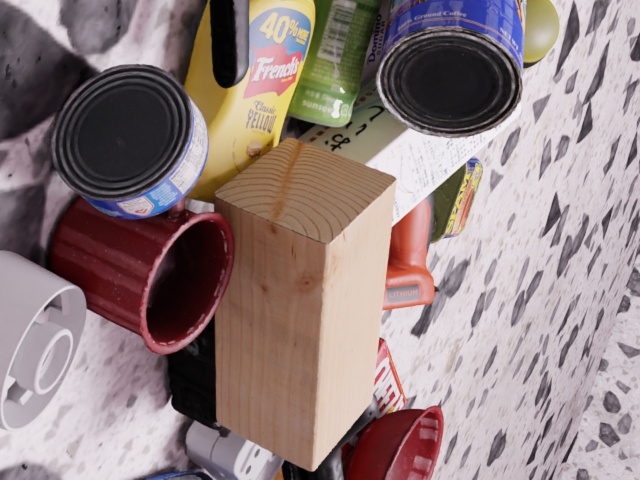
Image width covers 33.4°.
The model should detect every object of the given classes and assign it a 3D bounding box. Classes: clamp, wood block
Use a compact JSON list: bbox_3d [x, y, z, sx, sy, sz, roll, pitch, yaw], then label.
[{"bbox_3d":[-0.002,0.173,0.921,0.036,0.165,0.210,-10,116,-25],"label":"clamp"},{"bbox_3d":[-0.014,0.048,0.745,0.090,0.090,0.206,-42,146,-43],"label":"wood block"},{"bbox_3d":[-0.057,-0.180,0.638,0.120,0.039,0.171,46,68,-44],"label":"clamp"}]

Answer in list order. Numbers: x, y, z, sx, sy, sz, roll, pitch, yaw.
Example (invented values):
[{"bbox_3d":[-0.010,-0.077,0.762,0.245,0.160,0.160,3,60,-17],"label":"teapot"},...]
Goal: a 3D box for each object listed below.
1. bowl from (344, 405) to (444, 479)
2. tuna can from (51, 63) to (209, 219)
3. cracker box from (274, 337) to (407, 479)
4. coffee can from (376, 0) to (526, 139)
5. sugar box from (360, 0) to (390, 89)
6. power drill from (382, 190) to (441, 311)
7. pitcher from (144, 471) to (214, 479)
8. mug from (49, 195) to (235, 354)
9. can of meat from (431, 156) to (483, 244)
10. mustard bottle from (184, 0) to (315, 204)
[{"bbox_3d":[0.067,0.233,1.079,0.161,0.055,0.162,-46,147,-43],"label":"bowl"},{"bbox_3d":[-0.108,-0.056,0.611,0.086,0.086,0.033,-62,157,-12],"label":"tuna can"},{"bbox_3d":[0.007,0.213,1.095,0.213,0.072,0.164,-59,155,-21],"label":"cracker box"},{"bbox_3d":[0.099,-0.160,0.781,0.103,0.103,0.140,80,16,-50],"label":"coffee can"},{"bbox_3d":[0.063,-0.180,0.914,0.175,0.048,0.093,-18,126,-56],"label":"sugar box"},{"bbox_3d":[0.059,-0.032,0.951,0.184,0.057,0.188,-2,108,-41],"label":"power drill"},{"bbox_3d":[-0.135,0.277,0.807,0.145,0.149,0.242,-54,155,11],"label":"pitcher"},{"bbox_3d":[-0.111,0.003,0.657,0.093,0.082,0.117,-34,140,-51],"label":"mug"},{"bbox_3d":[0.132,-0.049,1.154,0.083,0.057,0.102,-7,117,-66],"label":"can of meat"},{"bbox_3d":[-0.048,-0.119,0.716,0.096,0.058,0.192,5,105,-59],"label":"mustard bottle"}]
